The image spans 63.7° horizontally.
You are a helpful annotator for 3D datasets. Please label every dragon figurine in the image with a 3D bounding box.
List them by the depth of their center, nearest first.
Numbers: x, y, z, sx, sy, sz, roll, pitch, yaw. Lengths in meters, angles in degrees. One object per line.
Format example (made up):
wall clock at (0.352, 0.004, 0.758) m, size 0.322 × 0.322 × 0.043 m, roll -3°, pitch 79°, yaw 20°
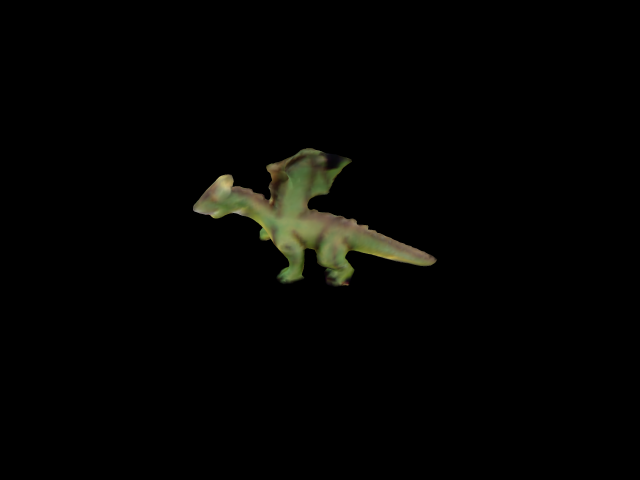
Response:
dragon figurine at (0.003, -0.043, 0.850) m, size 0.410 × 0.125 × 0.237 m, roll 0°, pitch -42°, yaw 0°
